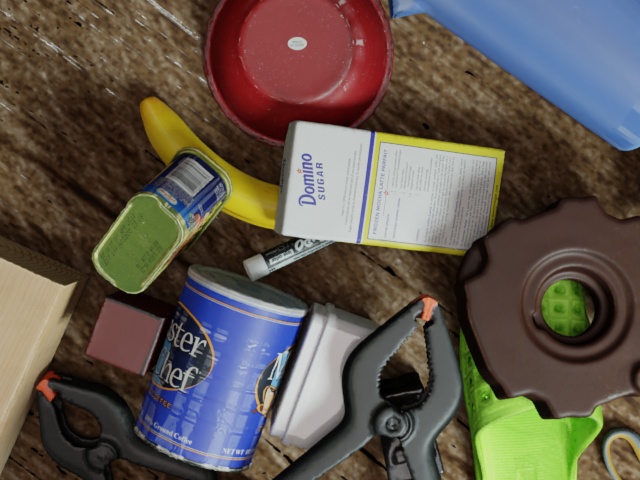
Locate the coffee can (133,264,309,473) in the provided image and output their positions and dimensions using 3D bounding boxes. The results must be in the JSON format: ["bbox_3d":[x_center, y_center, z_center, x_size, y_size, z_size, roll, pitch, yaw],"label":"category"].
[{"bbox_3d":[-0.080,0.103,0.868,0.103,0.103,0.140,20,94,0],"label":"coffee can"}]

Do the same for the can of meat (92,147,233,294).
[{"bbox_3d":[-0.127,-0.014,0.851,0.057,0.083,0.102,41,125,-2],"label":"can of meat"}]

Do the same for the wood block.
[{"bbox_3d":[-0.282,0.108,0.882,0.091,0.090,0.206,24,94,0],"label":"wood block"}]

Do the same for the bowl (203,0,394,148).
[{"bbox_3d":[-0.019,-0.156,0.873,0.162,0.055,0.162,0,94,1],"label":"bowl"}]

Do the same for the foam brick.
[{"bbox_3d":[-0.154,0.074,0.882,0.051,0.078,0.053,20,92,1],"label":"foam brick"}]

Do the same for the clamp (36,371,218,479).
[{"bbox_3d":[-0.186,0.189,0.910,0.171,0.039,0.120,42,89,-4],"label":"clamp"}]

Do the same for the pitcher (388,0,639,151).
[{"bbox_3d":[0.188,-0.190,0.831,0.243,0.144,0.149,37,134,-5],"label":"pitcher"}]

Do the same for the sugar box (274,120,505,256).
[{"bbox_3d":[0.056,-0.040,0.866,0.176,0.048,0.093,8,93,-10],"label":"sugar box"}]

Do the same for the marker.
[{"bbox_3d":[-0.006,0.001,0.888,0.121,0.020,0.020,-25,93,-11],"label":"marker"}]

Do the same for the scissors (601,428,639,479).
[{"bbox_3d":[0.325,0.226,0.907,0.096,0.016,0.202,-45,92,4],"label":"scissors"}]

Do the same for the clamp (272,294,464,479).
[{"bbox_3d":[0.045,0.142,0.827,0.164,0.036,0.210,10,93,-2],"label":"clamp"}]

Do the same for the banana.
[{"bbox_3d":[-0.068,-0.054,0.893,0.198,0.037,0.069,22,72,-2],"label":"banana"}]
